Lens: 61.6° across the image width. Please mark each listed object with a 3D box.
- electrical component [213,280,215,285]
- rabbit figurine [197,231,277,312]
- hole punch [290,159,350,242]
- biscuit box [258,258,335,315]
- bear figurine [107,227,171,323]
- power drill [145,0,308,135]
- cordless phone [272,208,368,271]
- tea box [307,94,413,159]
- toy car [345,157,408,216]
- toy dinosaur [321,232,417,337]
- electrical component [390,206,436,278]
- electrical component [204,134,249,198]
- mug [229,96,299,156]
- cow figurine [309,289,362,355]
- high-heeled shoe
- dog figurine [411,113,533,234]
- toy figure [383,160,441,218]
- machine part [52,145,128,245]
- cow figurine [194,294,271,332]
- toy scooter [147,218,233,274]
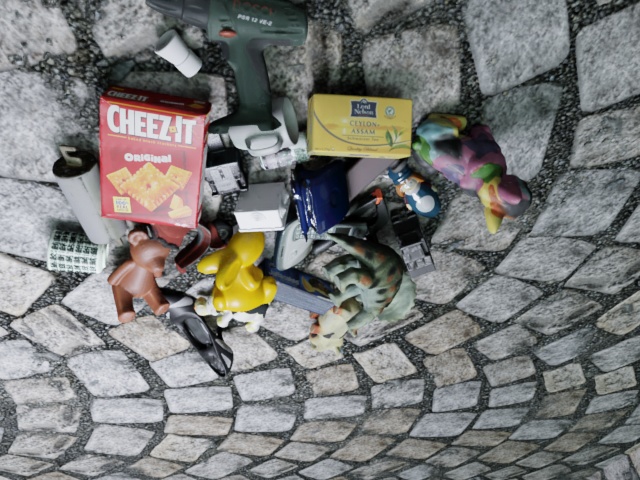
[{"bbox_3d":[-0.201,0.099,1.205,0.021,0.063,0.094,-33,133,24],"label":"electrical component"},{"bbox_3d":[-0.169,0.052,1.095,0.162,0.122,0.173,-10,127,-47],"label":"rabbit figurine"},{"bbox_3d":[0.001,-0.078,0.967,0.092,0.116,0.142,-3,118,10],"label":"hole punch"},{"bbox_3d":[-0.059,0.110,1.244,0.202,0.059,0.063,23,130,-30],"label":"biscuit box"},{"bbox_3d":[-0.353,0.063,1.104,0.120,0.132,0.196,-8,152,-47],"label":"bear figurine"},{"bbox_3d":[-0.134,-0.261,0.785,0.232,0.086,0.207,-4,104,-14],"label":"power drill"},{"bbox_3d":[-0.002,-0.002,1.102,0.184,0.089,0.146,4,135,-8],"label":"cordless phone"},{"bbox_3d":[0.065,-0.189,0.905,0.170,0.068,0.098,-1,94,-9],"label":"tea box"},{"bbox_3d":[0.078,-0.127,1.016,0.089,0.053,0.202,39,121,-14],"label":"toy car"},{"bbox_3d":[0.114,0.076,1.134,0.192,0.131,0.404,-29,150,-12],"label":"toy dinosaur"},{"bbox_3d":[0.198,0.010,1.137,0.058,0.115,0.134,-18,135,13],"label":"electrical component"},{"bbox_3d":[-0.177,-0.138,0.969,0.075,0.048,0.119,-9,139,0],"label":"electrical component"},{"bbox_3d":[-0.098,-0.180,0.899,0.107,0.109,0.080,-7,147,17],"label":"mug"},{"bbox_3d":[0.038,0.217,1.361,0.127,0.085,0.195,25,127,-23],"label":"cow figurine"},{"bbox_3d":[-0.299,0.227,1.268,0.086,0.145,0.248,-32,134,22],"label":"high-heeled shoe"},{"bbox_3d":[0.268,-0.115,0.939,0.191,0.219,0.108,11,130,-21],"label":"dog figurine"},{"bbox_3d":[0.187,-0.102,1.061,0.154,0.058,0.064,40,81,-37],"label":"toy figure"},{"bbox_3d":[-0.415,-0.074,0.977,0.079,0.079,0.243,-8,138,-1],"label":"machine part"},{"bbox_3d":[-0.204,0.153,1.260,0.167,0.068,0.098,17,126,-30],"label":"cow figurine"},{"bbox_3d":[-0.267,-0.007,1.049,0.183,0.075,0.135,34,94,-41],"label":"toy scooter"}]
